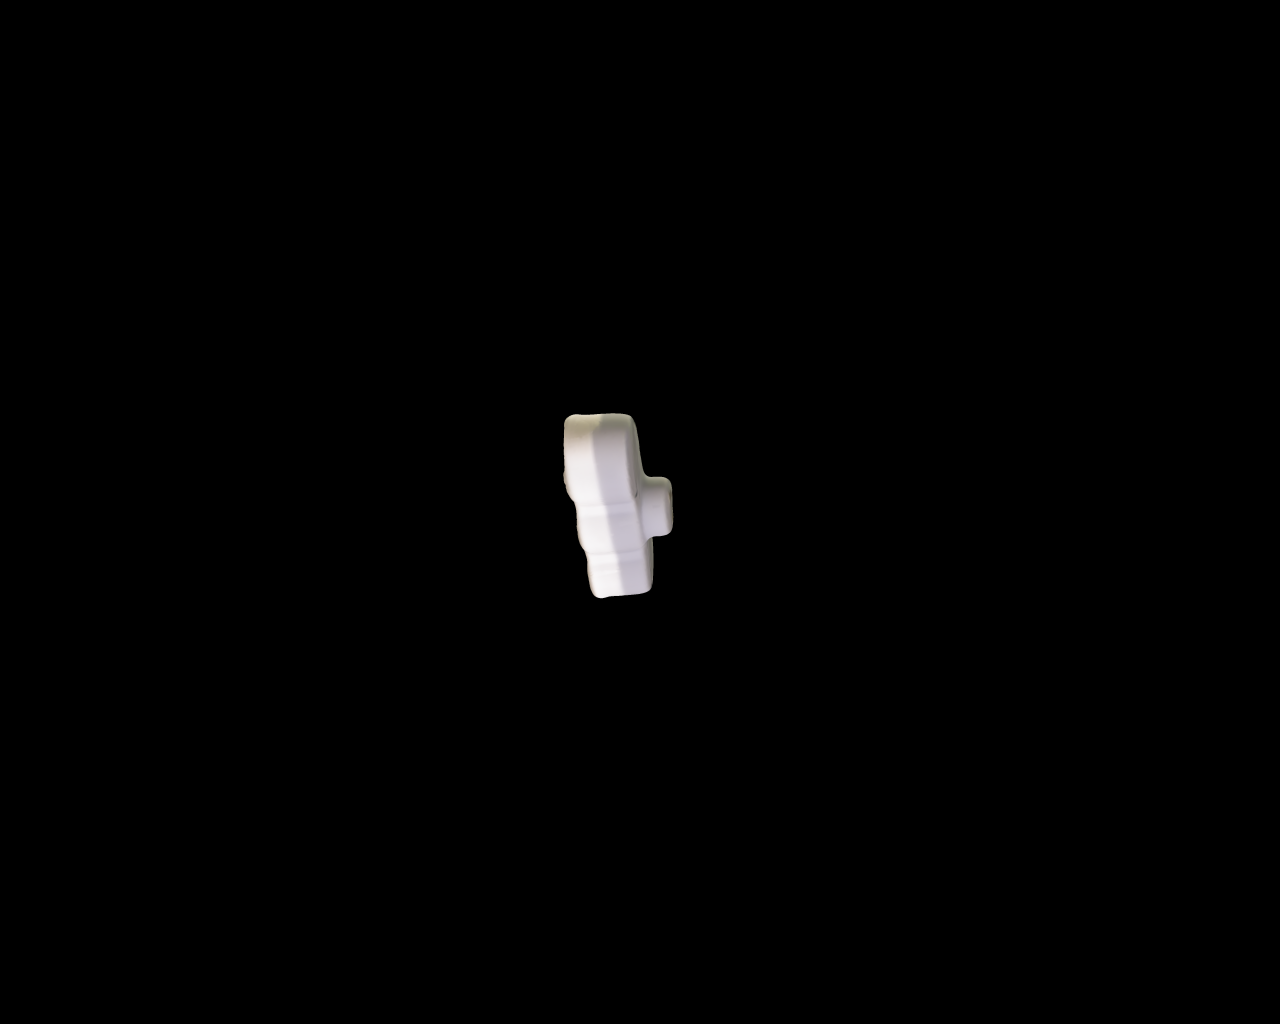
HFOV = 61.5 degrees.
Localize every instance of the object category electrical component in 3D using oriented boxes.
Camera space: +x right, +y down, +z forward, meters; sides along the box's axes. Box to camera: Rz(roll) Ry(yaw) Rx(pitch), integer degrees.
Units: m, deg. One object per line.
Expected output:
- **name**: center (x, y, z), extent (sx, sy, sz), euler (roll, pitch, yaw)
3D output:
- **electrical component**: center (0.001, -0.003, 0.650), extent (0.074, 0.052, 0.138), euler (-4, -43, 4)
